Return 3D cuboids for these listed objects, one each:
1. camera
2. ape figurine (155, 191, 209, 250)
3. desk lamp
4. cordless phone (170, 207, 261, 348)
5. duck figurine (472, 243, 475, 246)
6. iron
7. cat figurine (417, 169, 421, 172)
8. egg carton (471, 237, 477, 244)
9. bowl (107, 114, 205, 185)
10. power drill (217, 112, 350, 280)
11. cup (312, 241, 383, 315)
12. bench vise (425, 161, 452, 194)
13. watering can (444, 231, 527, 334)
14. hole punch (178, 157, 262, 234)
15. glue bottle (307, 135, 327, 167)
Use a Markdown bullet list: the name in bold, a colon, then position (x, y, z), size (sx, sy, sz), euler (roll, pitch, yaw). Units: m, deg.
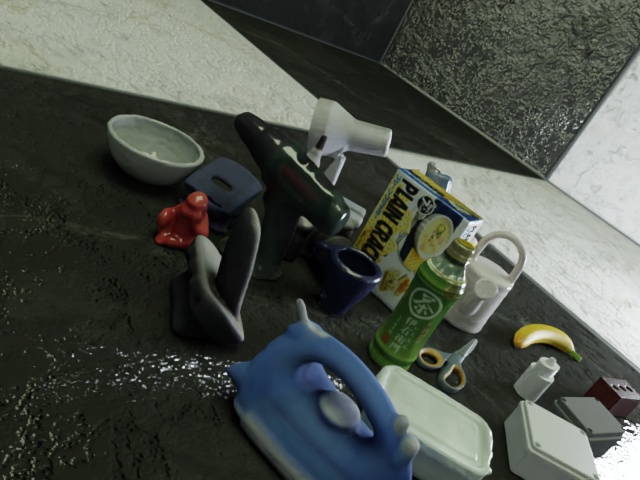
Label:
- **camera**: position (0.009, 0.004, 0.986), size (0.144, 0.100, 0.136), euler (12, 30, -32)
- **ape figurine**: position (-0.195, -0.032, 0.850), size (0.077, 0.092, 0.076), euler (35, 25, 12)
- **desk lamp**: position (0.047, -0.170, 1.219), size (0.203, 0.213, 0.118), euler (29, 25, -1)
- **cordless phone**: position (-0.115, 0.025, 0.715), size (0.094, 0.185, 0.147), euler (14, 29, -29)
- **duck figurine**: position (0.309, 0.041, 1.247), size (0.077, 0.086, 0.105), euler (41, 28, 25)
- **iron**: position (0.025, 0.187, 0.608), size (0.257, 0.141, 0.119), euler (41, 27, 24)
- **cat figurine**: position (0.230, -0.117, 1.423), size (0.128, 0.117, 0.067), euler (24, 25, -10)
- **egg carton**: position (0.293, -0.007, 1.341), size (0.151, 0.069, 0.107), euler (16, 28, -26)
- **bowl**: position (-0.288, -0.143, 0.982), size (0.168, 0.074, 0.167), euler (24, 25, -12)
- **power drill**: position (-0.074, -0.054, 0.880), size (0.229, 0.208, 0.076), euler (35, 26, 13)
- **cup**: position (0.026, 0.062, 0.901), size (0.117, 0.095, 0.092), euler (31, 25, 5)
- **bench vise**: position (0.221, -0.038, 1.145), size (0.208, 0.219, 0.121), euler (21, 26, -16)
- **watering can**: position (0.304, 0.073, 1.053), size (0.101, 0.194, 0.173), euler (23, 25, -12)
- **hole punch**: position (-0.167, -0.079, 0.969), size (0.108, 0.091, 0.101), euler (36, 26, 14)
- **glue bottle**: position (-0.029, -0.127, 1.107), size (0.078, 0.173, 0.037), euler (6, 33, -40)
